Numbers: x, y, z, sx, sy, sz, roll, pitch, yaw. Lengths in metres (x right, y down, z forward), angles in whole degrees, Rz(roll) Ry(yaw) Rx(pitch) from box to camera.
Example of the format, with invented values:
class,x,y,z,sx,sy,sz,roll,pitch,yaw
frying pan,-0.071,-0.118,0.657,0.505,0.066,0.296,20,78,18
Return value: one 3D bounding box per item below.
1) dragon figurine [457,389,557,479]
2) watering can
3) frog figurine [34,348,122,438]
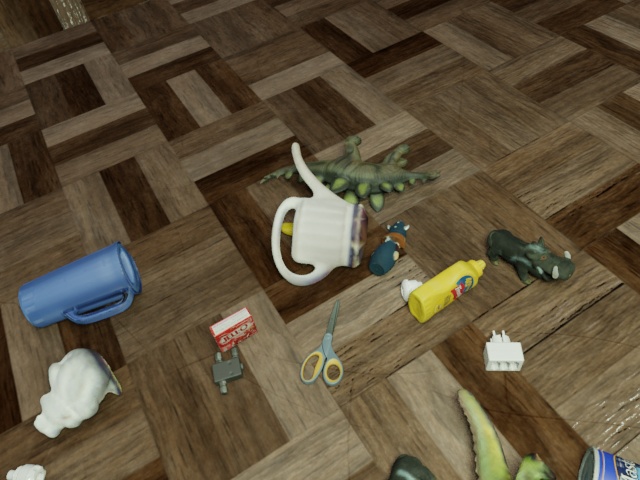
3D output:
class,x,y,z,sx,sy,sz,roll,pitch,yaw
dragon figurine,0.278,0.462,0.797,0.244,0.119,0.417,-33,52,-10
watering can,0.004,-0.061,1.221,0.224,0.103,0.351,6,78,4
frog figurine,-0.495,0.299,1.020,0.138,0.120,0.162,45,54,14
